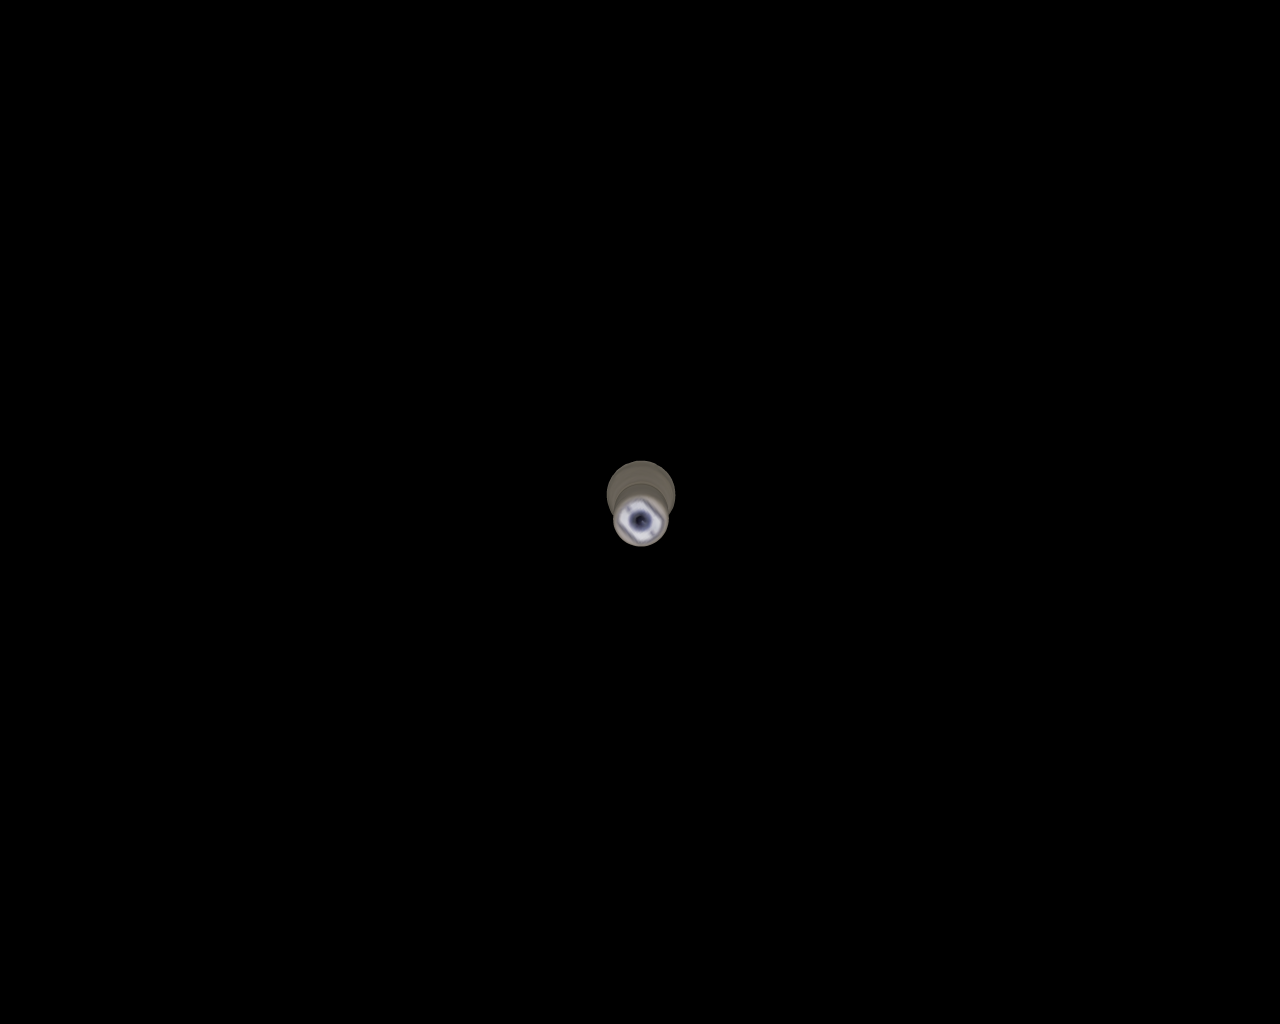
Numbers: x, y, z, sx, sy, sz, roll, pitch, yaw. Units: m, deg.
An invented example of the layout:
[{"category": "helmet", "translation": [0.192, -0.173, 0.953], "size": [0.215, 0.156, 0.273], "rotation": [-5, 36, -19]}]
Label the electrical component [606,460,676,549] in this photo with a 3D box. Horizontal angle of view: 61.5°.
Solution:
[{"category": "electrical component", "translation": [0.001, -0.003, 0.650], "size": [0.044, 0.044, 0.065], "rotation": [0, 16, 0]}]
